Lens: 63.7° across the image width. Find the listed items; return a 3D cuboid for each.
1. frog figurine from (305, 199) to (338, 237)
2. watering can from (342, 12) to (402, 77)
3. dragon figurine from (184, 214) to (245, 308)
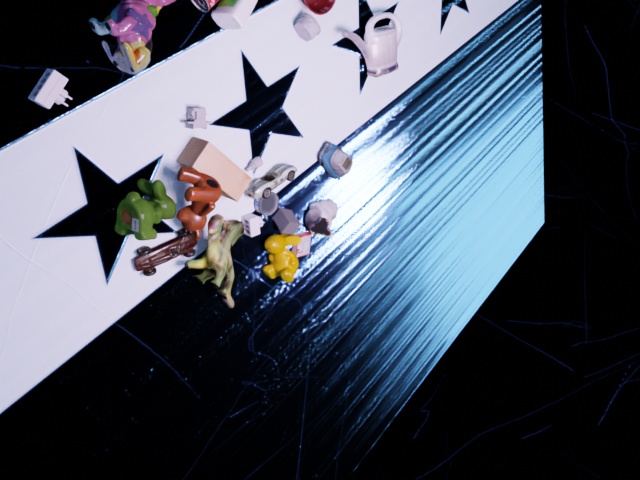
[{"bbox_3d":[0.006,-0.099,1.964,0.135,0.122,0.163,47,34,-37],"label":"frog figurine"},{"bbox_3d":[0.200,-0.712,1.908,0.353,0.105,0.220,-34,129,-37],"label":"watering can"},{"bbox_3d":[-0.299,0.052,1.666,0.247,0.123,0.402,-63,161,-21],"label":"dragon figurine"}]
